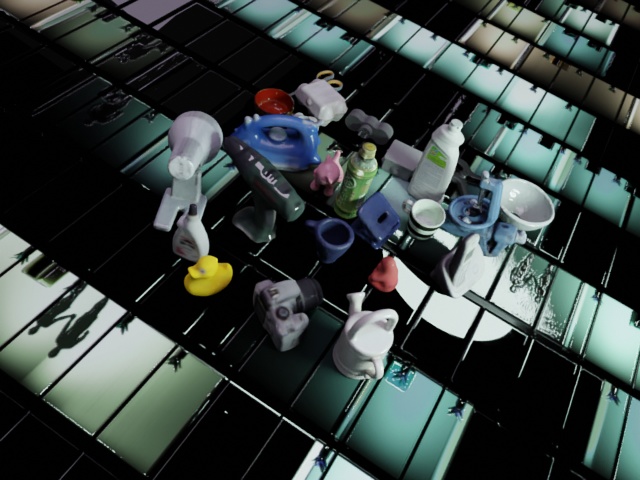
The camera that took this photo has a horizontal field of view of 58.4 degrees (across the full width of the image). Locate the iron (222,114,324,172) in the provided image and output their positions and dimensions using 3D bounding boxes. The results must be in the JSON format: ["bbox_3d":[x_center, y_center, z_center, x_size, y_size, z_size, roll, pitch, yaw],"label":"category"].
[{"bbox_3d":[-0.116,-0.270,1.466,0.258,0.141,0.118,6,52,-11],"label":"iron"}]

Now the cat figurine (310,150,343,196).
[{"bbox_3d":[0.024,-0.175,1.446,0.067,0.118,0.128,25,51,5],"label":"cat figurine"}]

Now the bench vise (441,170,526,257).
[{"bbox_3d":[0.417,-0.072,1.406,0.207,0.220,0.121,14,51,-4],"label":"bench vise"}]

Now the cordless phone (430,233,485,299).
[{"bbox_3d":[0.344,0.038,1.324,0.094,0.185,0.148,41,54,18],"label":"cordless phone"}]

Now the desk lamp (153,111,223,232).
[{"bbox_3d":[-0.295,-0.152,1.280,0.118,0.213,0.203,11,51,-6],"label":"desk lamp"}]

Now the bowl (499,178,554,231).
[{"bbox_3d":[0.535,-0.082,1.539,0.167,0.075,0.167,8,52,-9],"label":"bowl"}]

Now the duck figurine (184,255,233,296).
[{"bbox_3d":[-0.234,0.066,1.211,0.105,0.086,0.077,-16,59,-25],"label":"duck figurine"}]

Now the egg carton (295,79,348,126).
[{"bbox_3d":[0.002,-0.397,1.643,0.107,0.069,0.150,-29,65,-31],"label":"egg carton"}]

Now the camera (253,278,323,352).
[{"bbox_3d":[-0.054,0.135,1.196,0.137,0.101,0.143,-18,59,-26],"label":"camera"}]

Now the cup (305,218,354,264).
[{"bbox_3d":[0.012,0.005,1.318,0.117,0.095,0.092,24,51,5],"label":"cup"}]

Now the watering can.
[{"bbox_3d":[0.089,0.185,1.135,0.101,0.194,0.172,-27,64,-30],"label":"watering can"}]

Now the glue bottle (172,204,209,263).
[{"bbox_3d":[-0.272,-0.019,1.210,0.078,0.173,0.037,19,51,1],"label":"glue bottle"}]

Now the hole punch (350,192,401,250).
[{"bbox_3d":[0.142,-0.049,1.398,0.101,0.091,0.109,36,53,14],"label":"hole punch"}]

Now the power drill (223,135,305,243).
[{"bbox_3d":[-0.139,-0.099,1.285,0.229,0.208,0.076,38,53,15],"label":"power drill"}]

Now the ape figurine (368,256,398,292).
[{"bbox_3d":[0.150,0.071,1.306,0.078,0.092,0.076,-16,59,-25],"label":"ape figurine"}]
